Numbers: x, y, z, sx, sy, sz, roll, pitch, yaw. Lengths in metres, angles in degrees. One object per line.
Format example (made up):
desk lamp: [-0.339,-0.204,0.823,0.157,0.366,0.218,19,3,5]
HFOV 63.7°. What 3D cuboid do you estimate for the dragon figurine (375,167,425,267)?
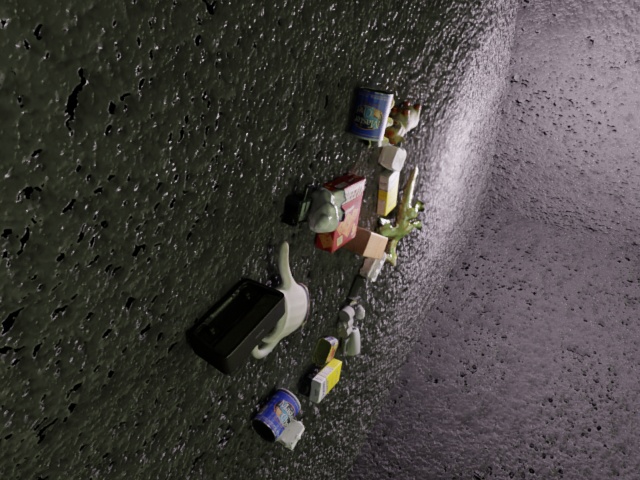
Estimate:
dragon figurine: [0.317,-0.084,2.126,0.246,0.123,0.403,-28,125,-44]

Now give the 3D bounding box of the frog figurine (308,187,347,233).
frog figurine: [0.004,-0.072,1.440,0.162,0.123,0.134,-47,167,-50]

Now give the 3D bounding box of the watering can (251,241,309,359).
watering can: [-0.102,0.164,1.440,0.225,0.104,0.345,-2,112,-65]
